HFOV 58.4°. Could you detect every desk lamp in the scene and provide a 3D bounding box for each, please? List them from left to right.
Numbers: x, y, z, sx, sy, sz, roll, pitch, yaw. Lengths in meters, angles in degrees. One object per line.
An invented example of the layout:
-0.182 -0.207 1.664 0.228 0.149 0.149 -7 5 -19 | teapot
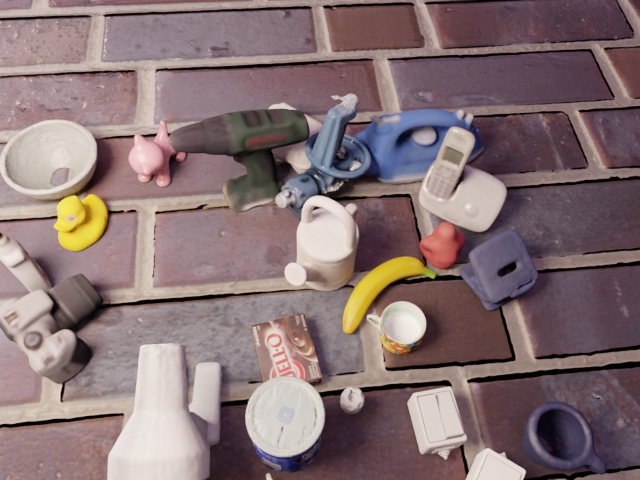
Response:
-0.198 0.234 0.760 0.118 0.213 0.203 -2 60 -3 | desk lamp

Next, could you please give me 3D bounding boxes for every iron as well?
0.199 -0.196 1.068 0.258 0.141 0.118 -9 61 -8 | iron

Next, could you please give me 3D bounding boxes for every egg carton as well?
-0.056 -0.195 1.097 0.150 0.069 0.107 31 63 15 | egg carton

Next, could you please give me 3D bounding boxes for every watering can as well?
0.010 0.004 0.913 0.101 0.194 0.173 12 60 5 | watering can

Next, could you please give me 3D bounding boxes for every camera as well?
-0.402 0.121 0.881 0.137 0.101 0.143 -40 69 -22 | camera

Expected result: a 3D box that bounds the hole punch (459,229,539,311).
0.306 0.050 0.960 0.109 0.091 0.101 -26 64 -16 | hole punch

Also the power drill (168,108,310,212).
-0.129 -0.140 0.982 0.230 0.208 0.075 -20 63 -13 | power drill

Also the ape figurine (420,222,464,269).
0.213 0.002 0.983 0.078 0.092 0.076 6 60 1 | ape figurine

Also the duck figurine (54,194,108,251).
-0.416 -0.043 0.984 0.077 0.086 0.105 21 61 9 | duck figurine

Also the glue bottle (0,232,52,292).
-0.476 0.025 0.891 0.037 0.173 0.078 -39 68 -22 | glue bottle

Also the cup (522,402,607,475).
0.340 0.295 0.818 0.117 0.095 0.092 36 65 17 | cup

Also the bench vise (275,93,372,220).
0.017 -0.132 0.977 0.121 0.220 0.208 24 62 11 | bench vise

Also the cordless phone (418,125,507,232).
0.258 -0.108 0.994 0.147 0.185 0.094 24 62 11 | cordless phone

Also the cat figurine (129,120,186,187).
-0.301 -0.158 1.037 0.067 0.118 0.128 15 60 6 | cat figurine

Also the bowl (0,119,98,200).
-0.479 -0.133 1.039 0.167 0.075 0.167 1 60 -2 | bowl
